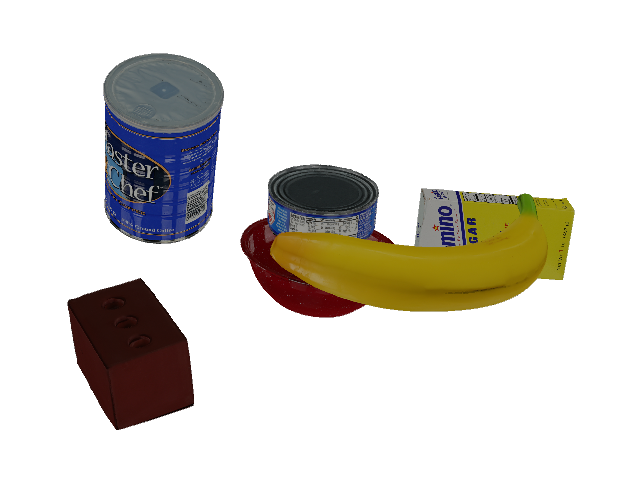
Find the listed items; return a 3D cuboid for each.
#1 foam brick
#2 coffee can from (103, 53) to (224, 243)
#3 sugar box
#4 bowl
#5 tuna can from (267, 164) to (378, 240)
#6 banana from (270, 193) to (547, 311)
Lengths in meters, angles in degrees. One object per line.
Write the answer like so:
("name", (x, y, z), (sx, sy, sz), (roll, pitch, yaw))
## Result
("foam brick", (-0.119, 0.070, 0.666), (0.052, 0.051, 0.078), (-17, 36, -25))
("coffee can", (-0.143, -0.082, 0.962), (0.102, 0.103, 0.140), (0, -44, -11))
("sugar box", (0.202, -0.007, 1.256), (0.176, 0.093, 0.048), (3, 22, -3))
("bowl", (-0.002, 0.030, 1.058), (0.162, 0.055, 0.162), (7, 26, -4))
("tuna can", (0.001, -0.026, 0.826), (0.086, 0.034, 0.086), (3, 28, -2))
("banana", (0.067, 0.013, 0.617), (0.197, 0.037, 0.070), (-8, 39, -34))
